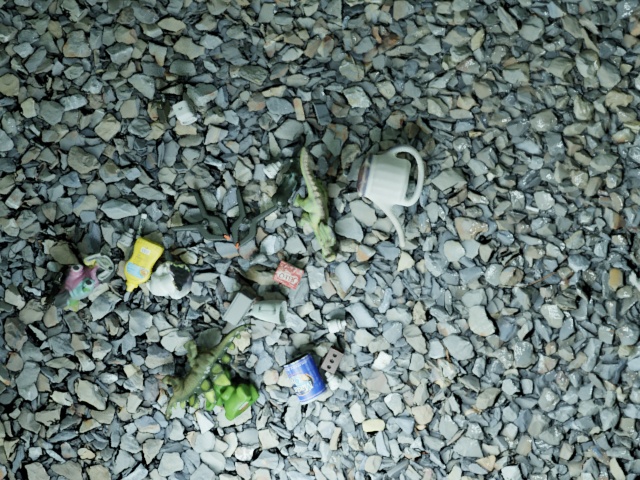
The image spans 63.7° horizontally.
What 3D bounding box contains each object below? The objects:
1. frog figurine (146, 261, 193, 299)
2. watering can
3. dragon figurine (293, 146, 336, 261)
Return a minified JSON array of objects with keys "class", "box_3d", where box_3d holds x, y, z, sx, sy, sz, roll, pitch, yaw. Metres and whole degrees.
[{"class":"frog figurine","box_3d":[-0.529,0.149,1.813,0.157,0.125,0.137,-33,95,38]},{"class":"watering can","box_3d":[0.233,-0.164,1.764,0.224,0.103,0.349,12,87,6]},{"class":"dragon figurine","box_3d":[0.005,-0.085,1.684,0.123,0.400,0.248,-22,47,-11]}]
